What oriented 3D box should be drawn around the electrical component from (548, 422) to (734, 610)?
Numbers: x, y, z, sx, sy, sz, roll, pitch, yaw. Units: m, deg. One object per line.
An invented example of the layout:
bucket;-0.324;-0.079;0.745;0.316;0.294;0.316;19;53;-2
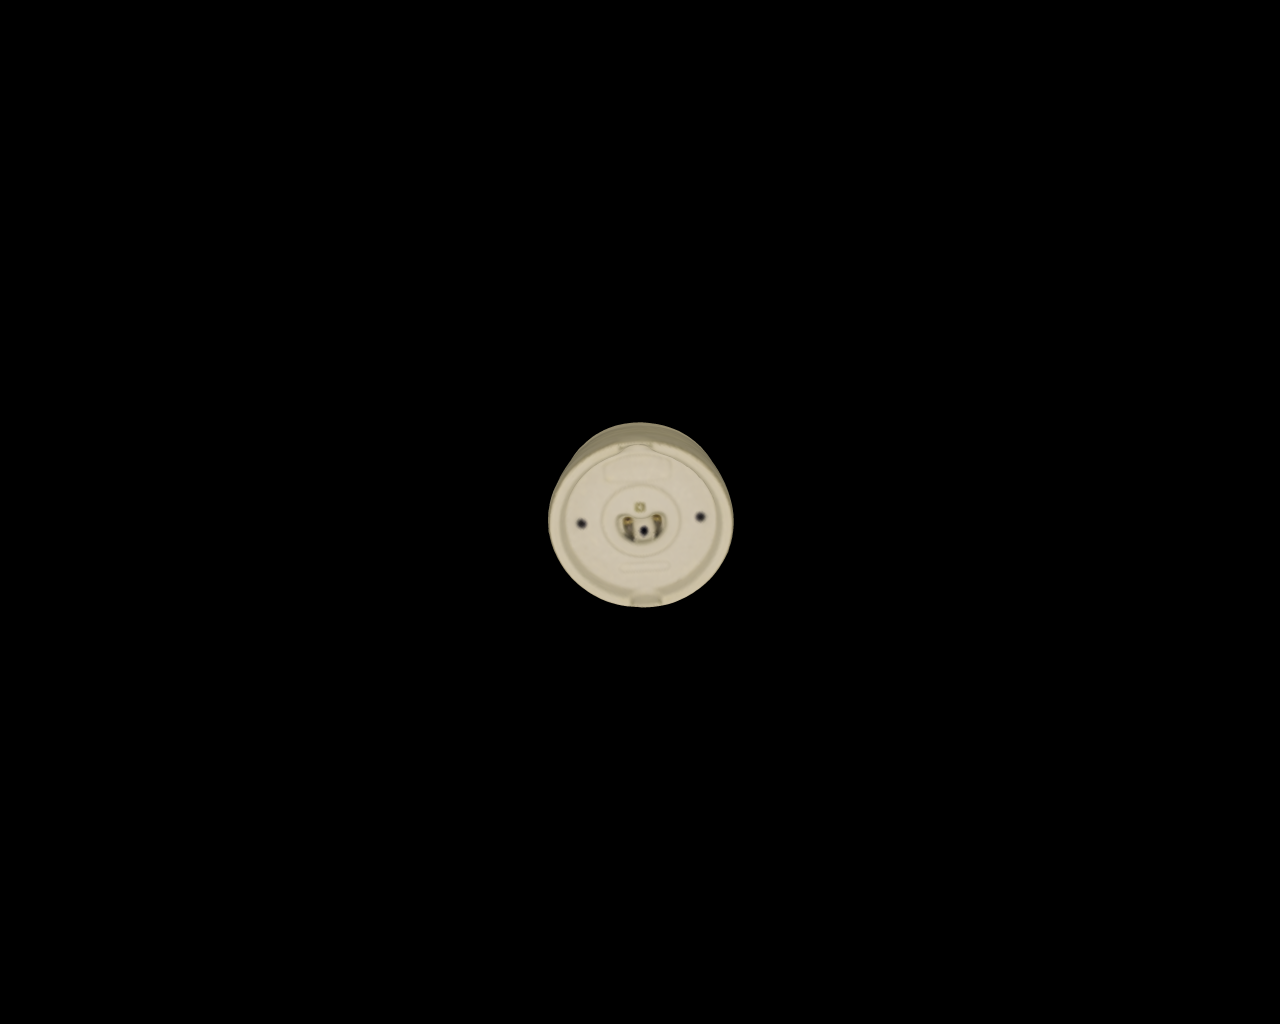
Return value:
electrical component;0.001;-0.003;0.650;0.108;0.108;0.060;0;23;0
